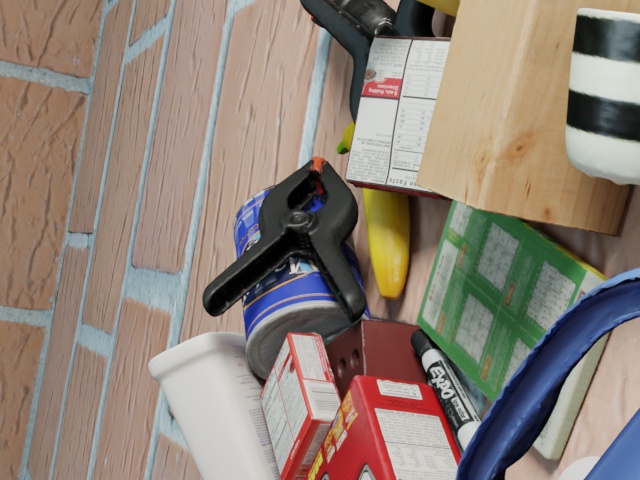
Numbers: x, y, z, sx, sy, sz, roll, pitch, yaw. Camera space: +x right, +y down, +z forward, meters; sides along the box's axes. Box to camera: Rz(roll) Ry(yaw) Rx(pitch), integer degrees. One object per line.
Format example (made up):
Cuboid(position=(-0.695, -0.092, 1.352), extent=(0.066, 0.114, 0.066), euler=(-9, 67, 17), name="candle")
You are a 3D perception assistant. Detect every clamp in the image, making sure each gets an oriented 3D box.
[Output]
Cuboid(position=(0.063, -0.152, 0.820), extent=(0.165, 0.036, 0.210), euler=(-31, 63, 38), name="clamp")
Cuboid(position=(-0.005, 0.001, 0.810), extent=(0.039, 0.120, 0.171), euler=(85, -157, -46), name="clamp")

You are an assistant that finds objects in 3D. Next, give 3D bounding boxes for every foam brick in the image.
Cuboid(position=(0.038, 0.097, 0.783), extent=(0.078, 0.051, 0.053), euler=(135, 140, -56), name="foam brick")

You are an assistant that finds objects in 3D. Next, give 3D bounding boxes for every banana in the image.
Cuboid(position=(0.047, -0.042, 0.854), extent=(0.198, 0.037, 0.070), euler=(-102, 12, -47), name="banana")

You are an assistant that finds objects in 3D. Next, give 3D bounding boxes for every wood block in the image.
Cuboid(position=(0.132, -0.116, 0.590), extent=(0.091, 0.090, 0.206), euler=(-147, 68, -68), name="wood block")

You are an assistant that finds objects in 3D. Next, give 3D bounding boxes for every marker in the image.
Cuboid(position=(0.085, 0.098, 0.708), extent=(0.121, 0.020, 0.020), euler=(-114, 40, -55), name="marker")

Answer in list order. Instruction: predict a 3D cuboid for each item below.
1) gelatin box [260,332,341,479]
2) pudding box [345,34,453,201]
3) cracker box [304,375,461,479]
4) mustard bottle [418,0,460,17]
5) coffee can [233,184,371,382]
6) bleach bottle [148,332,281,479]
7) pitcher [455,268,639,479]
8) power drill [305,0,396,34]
Cuboid(position=(-0.013, 0.124, 0.788), extent=(0.089, 0.030, 0.073), euler=(-109, 33, -48), name="gelatin box")
Cuboid(position=(0.071, -0.087, 0.757), extent=(0.090, 0.039, 0.113), euler=(12, 93, 39), name="pudding box")
Cuboid(position=(0.046, 0.220, 0.681), extent=(0.214, 0.072, 0.164), euler=(-108, 33, -49), name="cracker box")
Cuboid(position=(0.040, -0.212, 0.728), extent=(0.058, 0.191, 0.096), euler=(132, 142, -54), name="mustard bottle")
Cuboid(position=(-0.016, 0.036, 0.878), extent=(0.140, 0.102, 0.103), euler=(-101, 29, -44), name="coffee can")
Cuboid(position=(-0.049, 0.198, 0.832), extent=(0.068, 0.102, 0.251), euler=(-27, 76, 15), name="bleach bottle")
Cuboid(position=(0.161, 0.072, 0.363), extent=(0.145, 0.149, 0.243), euler=(-108, 38, -58), name="pitcher")
Cuboid(position=(0.044, -0.266, 0.932), extent=(0.185, 0.057, 0.188), euler=(49, 125, 60), name="power drill")
